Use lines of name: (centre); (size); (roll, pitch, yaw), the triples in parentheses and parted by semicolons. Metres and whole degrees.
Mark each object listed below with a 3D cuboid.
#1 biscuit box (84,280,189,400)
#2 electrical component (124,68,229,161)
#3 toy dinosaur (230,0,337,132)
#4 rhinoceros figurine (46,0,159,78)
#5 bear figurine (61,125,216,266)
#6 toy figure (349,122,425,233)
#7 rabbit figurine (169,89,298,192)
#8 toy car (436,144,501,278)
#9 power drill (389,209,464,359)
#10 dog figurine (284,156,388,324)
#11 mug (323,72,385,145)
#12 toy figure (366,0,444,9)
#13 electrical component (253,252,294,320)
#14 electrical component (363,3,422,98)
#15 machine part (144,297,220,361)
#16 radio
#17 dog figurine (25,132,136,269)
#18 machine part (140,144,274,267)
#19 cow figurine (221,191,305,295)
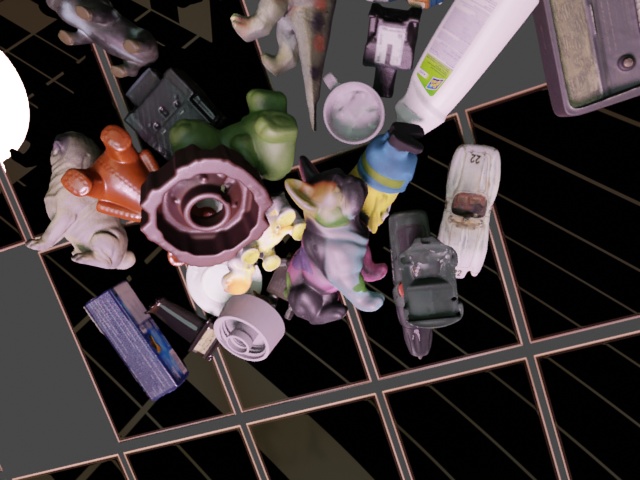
biscuit box: (-0.307, 0.171, 0.911); (0.063, 0.059, 0.202); (-31, 96, 12)
electrical component: (-0.228, -0.194, 0.823); (0.134, 0.058, 0.115); (45, 102, -4)
toy dinosaur: (-0.053, -0.368, 0.736); (0.192, 0.131, 0.404); (-33, 102, 14)
rhinoceros figurine: (-0.322, -0.325, 0.784); (0.190, 0.112, 0.073); (37, 133, -14)
bear figurine: (-0.255, -0.056, 0.794); (0.196, 0.132, 0.120); (41, 83, -1)
toy figure: (0.081, -0.089, 0.766); (0.089, 0.082, 0.180); (37, 137, 11)
rabbit figurine: (-0.131, -0.138, 0.783); (0.170, 0.121, 0.159); (-4, 141, -16)
toy car: (0.216, -0.040, 0.793); (0.074, 0.056, 0.201); (8, 103, 6)
power drill: (0.143, 0.070, 0.751); (0.086, 0.207, 0.232); (-6, 90, 8)
dog figurine: (-0.002, -0.002, 0.750); (0.192, 0.108, 0.219); (-18, 114, 28)
mug: (0.044, -0.184, 0.761); (0.081, 0.107, 0.109); (-42, 89, 12)
toy figure: (0.110, -0.352, 0.738); (0.155, 0.064, 0.057); (14, 140, 1)
electrical component: (-0.057, 0.072, 0.862); (0.078, 0.045, 0.102); (32, 105, 2)
electrical component: (0.100, -0.266, 0.761); (0.075, 0.048, 0.119); (7, 133, 9)
machine part: (-0.227, 0.143, 0.906); (0.139, 0.039, 0.084); (31, 113, -1)
radio: (0.361, -0.289, 0.709); (0.131, 0.073, 0.229); (-14, 100, 11)
dog figurine: (-0.358, -0.061, 0.858); (0.172, 0.121, 0.190); (21, 87, -31)
machine part: (-0.155, -0.046, 0.733); (0.179, 0.056, 0.179); (-11, 132, -12)
cow figurine: (-0.101, 0.001, 0.828); (0.167, 0.098, 0.068); (-46, 135, 9)
